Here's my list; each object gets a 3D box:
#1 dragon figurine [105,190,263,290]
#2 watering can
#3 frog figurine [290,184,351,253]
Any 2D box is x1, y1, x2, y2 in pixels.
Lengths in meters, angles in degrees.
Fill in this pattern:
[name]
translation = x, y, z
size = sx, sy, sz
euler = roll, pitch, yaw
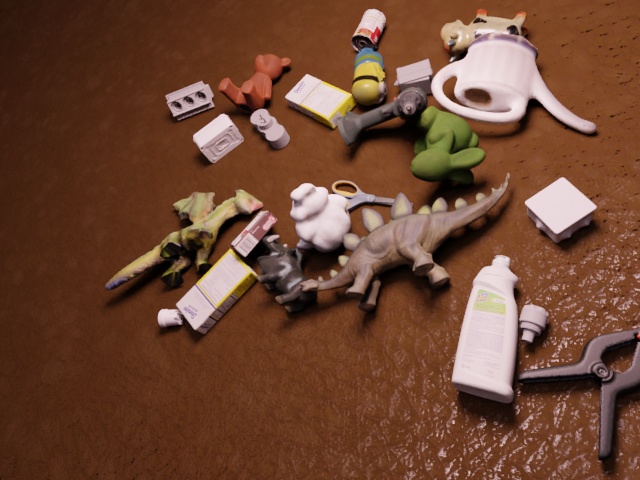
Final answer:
[dragon figurine]
translation = -0.335, -0.022, 1.274
size = 0.409, 0.119, 0.249
euler = -16, 40, 11
[watering can]
translation = 0.425, -0.338, 1.125
size = 0.348, 0.102, 0.228
euler = 15, 67, 16
[frog figurine]
translation = 0.003, -0.054, 1.081
size = 0.139, 0.155, 0.124
euler = -34, 56, -25
